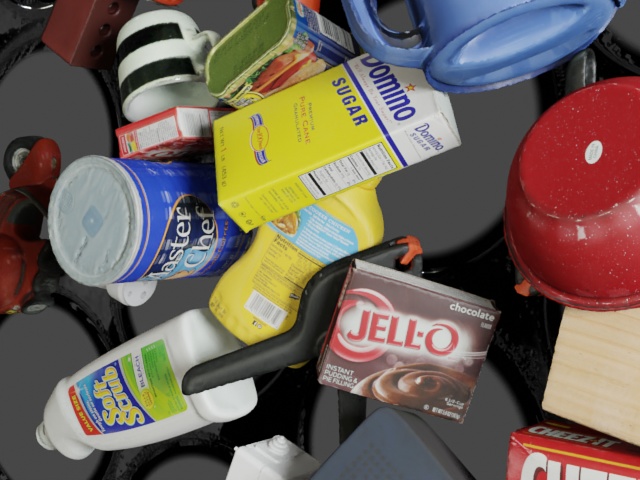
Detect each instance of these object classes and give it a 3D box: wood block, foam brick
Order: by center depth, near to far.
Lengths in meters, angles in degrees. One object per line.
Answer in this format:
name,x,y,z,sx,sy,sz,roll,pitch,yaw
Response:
wood block,0.252,0.088,0.637,0.206,0.090,0.090,18,101,35
foam brick,-0.213,-0.205,0.990,0.051,0.052,0.078,39,114,29

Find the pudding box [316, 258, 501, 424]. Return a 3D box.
pudding box,0.063,0.072,0.772,0.113,0.039,0.090,16,104,-4

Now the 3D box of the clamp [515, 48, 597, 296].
clamp,0.191,-0.031,0.711,0.120,0.039,0.171,29,105,37

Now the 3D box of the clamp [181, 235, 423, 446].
clamp,0.019,0.090,0.818,0.164,0.036,0.210,40,103,-11

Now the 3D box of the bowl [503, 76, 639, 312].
bowl,0.172,-0.041,0.638,0.162,0.055,0.162,-20,53,29

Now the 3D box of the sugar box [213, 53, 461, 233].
sugar box,0.008,-0.080,0.783,0.176,0.048,0.093,-24,48,17

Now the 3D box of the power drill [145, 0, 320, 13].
power drill,-0.071,-0.265,0.882,0.188,0.057,0.184,8,92,36

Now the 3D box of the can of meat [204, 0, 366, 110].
can of meat,-0.027,-0.135,0.829,0.102,0.083,0.057,-35,50,31

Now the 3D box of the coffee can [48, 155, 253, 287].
coffee can,-0.138,-0.016,0.886,0.103,0.140,0.103,1,92,36

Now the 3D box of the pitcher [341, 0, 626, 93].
pitcher,0.089,-0.229,0.718,0.145,0.149,0.243,-27,72,33

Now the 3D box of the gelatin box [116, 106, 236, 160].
gelatin box,-0.114,-0.088,0.898,0.073,0.089,0.030,-14,86,35

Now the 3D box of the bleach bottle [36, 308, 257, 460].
bleach bottle,-0.172,0.149,0.965,0.251,0.067,0.102,-29,75,35

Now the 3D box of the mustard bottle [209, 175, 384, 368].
mustard bottle,-0.005,0.001,0.838,0.096,0.058,0.192,35,111,11

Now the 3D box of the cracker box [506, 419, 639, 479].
cracker box,0.200,0.238,0.690,0.164,0.071,0.214,5,93,35
